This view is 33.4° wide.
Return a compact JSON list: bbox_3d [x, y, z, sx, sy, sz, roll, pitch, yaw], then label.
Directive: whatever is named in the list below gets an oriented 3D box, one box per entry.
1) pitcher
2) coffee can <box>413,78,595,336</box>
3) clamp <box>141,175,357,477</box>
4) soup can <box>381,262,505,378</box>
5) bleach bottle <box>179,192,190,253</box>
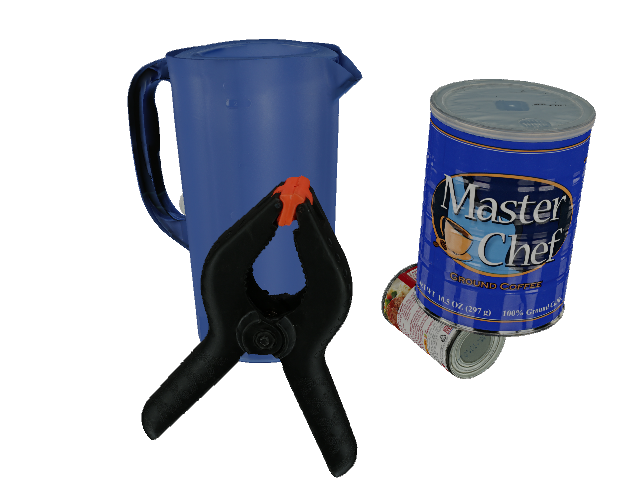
[{"bbox_3d":[-0.058,-0.034,0.836,0.144,0.243,0.149,-9,18,-27],"label":"pitcher"},{"bbox_3d":[0.117,-0.023,0.696,0.103,0.140,0.103,2,26,-1],"label":"coffee can"},{"bbox_3d":[-0.038,0.049,0.566,0.120,0.171,0.039,1,21,-2],"label":"clamp"},{"bbox_3d":[0.112,0.072,0.977,0.068,0.068,0.102,0,25,-36],"label":"soup can"},{"bbox_3d":[-0.109,-0.006,1.177,0.102,0.068,0.251,-8,30,-19],"label":"bleach bottle"}]
